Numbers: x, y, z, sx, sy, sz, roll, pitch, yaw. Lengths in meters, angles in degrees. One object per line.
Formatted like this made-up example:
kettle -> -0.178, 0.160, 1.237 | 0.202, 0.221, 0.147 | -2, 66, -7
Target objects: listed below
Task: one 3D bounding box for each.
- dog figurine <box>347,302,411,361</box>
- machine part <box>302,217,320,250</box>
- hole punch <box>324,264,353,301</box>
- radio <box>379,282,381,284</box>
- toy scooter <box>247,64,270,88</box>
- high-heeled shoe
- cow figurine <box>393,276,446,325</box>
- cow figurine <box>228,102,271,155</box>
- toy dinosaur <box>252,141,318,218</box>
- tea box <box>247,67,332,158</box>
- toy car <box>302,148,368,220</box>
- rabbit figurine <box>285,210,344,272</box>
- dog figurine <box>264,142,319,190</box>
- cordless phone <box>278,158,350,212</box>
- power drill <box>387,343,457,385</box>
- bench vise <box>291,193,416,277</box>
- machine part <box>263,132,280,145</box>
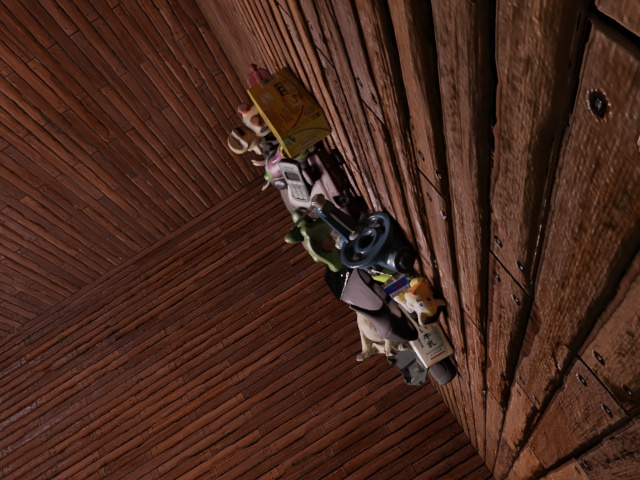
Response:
dog figurine -> 0.136, 0.177, 1.282 | 0.172, 0.121, 0.190 | 19, -122, -73
machine part -> 0.022, -0.036, 1.574 | 0.056, 0.179, 0.179 | 62, 180, 11
hole punch -> 0.075, 0.079, 1.372 | 0.142, 0.092, 0.115 | -119, 30, -45
radio -> 0.155, 0.078, 1.351 | 0.229, 0.073, 0.131 | 57, 179, 1
toy scooter -> -0.145, -0.400, 1.455 | 0.184, 0.075, 0.135 | 63, -179, 36
high-heeled shoe -> 0.126, 0.127, 1.109 | 0.145, 0.086, 0.249 | 23, -162, -3
cow figurine -> 0.191, 0.122, 0.998 | 0.098, 0.068, 0.167 | 52, -178, 8
cow figurine -> -0.142, -0.283, 1.279 | 0.085, 0.195, 0.127 | 46, 180, 16
toy dinosaur -> -0.052, -0.137, 1.615 | 0.404, 0.192, 0.131 | 60, -179, -32
tea box -> -0.061, -0.250, 1.043 | 0.170, 0.098, 0.068 | 59, 180, 36
toy car -> 0.035, -0.104, 1.142 | 0.201, 0.089, 0.053 | 60, 178, -39
rabbit figurine -> -0.003, -0.004, 1.297 | 0.159, 0.121, 0.170 | 17, -176, -9
dog figurine -> -0.078, -0.204, 1.296 | 0.219, 0.192, 0.108 | 23, -128, -69
cordless phone -> -0.012, -0.133, 1.212 | 0.147, 0.088, 0.184 | 12, 163, 17
power drill -> 0.255, 0.296, 1.433 | 0.232, 0.086, 0.207 | 52, -161, 17
bench vise -> 0.062, -0.015, 1.002 | 0.240, 0.129, 0.224 | 37, -178, -30
machine part -> -0.101, -0.282, 1.384 | 0.139, 0.039, 0.084 | -15, -113, -44
